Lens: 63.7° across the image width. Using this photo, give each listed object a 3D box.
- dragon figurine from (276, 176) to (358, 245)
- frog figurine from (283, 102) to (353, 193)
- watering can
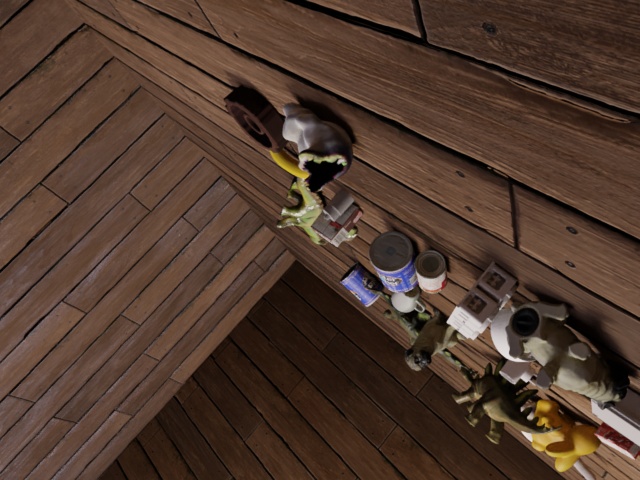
[{"bbox_3d":[0.005,-0.077,1.525,0.242,0.124,0.404,25,159,-6],"label":"dragon figurine"},{"bbox_3d":[-0.005,-0.189,0.954,0.135,0.122,0.163,40,-148,-53],"label":"frog figurine"},{"bbox_3d":[0.709,0.599,1.563,0.351,0.104,0.221,41,171,21],"label":"watering can"}]
